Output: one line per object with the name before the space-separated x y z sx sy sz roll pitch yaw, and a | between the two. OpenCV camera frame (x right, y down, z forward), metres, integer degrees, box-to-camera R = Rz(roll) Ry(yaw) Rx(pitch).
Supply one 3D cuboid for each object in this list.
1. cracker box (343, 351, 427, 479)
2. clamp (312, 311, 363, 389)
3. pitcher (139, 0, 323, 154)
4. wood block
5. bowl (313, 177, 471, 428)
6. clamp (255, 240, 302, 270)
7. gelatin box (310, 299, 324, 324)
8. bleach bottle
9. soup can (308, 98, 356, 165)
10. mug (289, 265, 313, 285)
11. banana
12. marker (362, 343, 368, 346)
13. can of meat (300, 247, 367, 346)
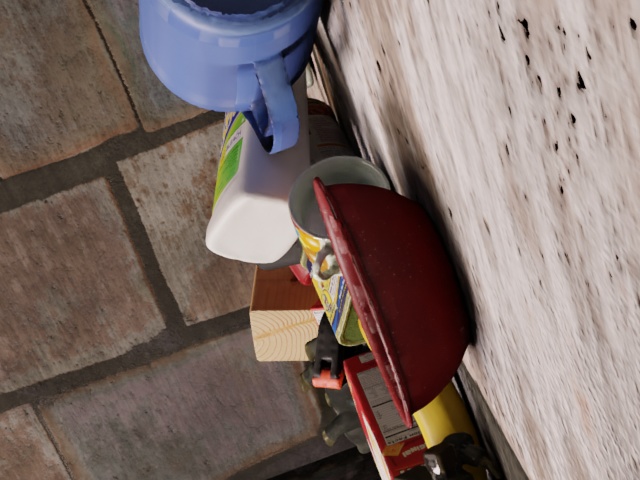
cracker box | 0.094 0.210 0.936 0.214 0.072 0.164 -116 7 -65
clamp | 0.026 0.069 1.048 0.171 0.039 0.120 -66 -37 -52
pitcher | -0.053 -0.153 0.693 0.243 0.149 0.145 180 115 -84
wood block | -0.030 0.045 1.337 0.206 0.091 0.090 -85 -8 -48
bowl | 0.049 0.029 0.644 0.162 0.055 0.162 161 89 -88
clamp | -0.007 0.001 1.001 0.210 0.036 0.165 41 142 38
gelatin box | 0.040 0.101 1.185 0.030 0.073 0.089 -47 -59 -47
bleach bottle | -0.046 -0.113 0.879 0.103 0.068 0.251 129 148 -52
soup can | -0.004 -0.066 0.917 0.102 0.068 0.068 -113 4 -45
mug | -0.012 0.003 1.230 0.081 0.093 0.117 55 150 15
banana | 0.081 0.141 0.776 0.037 0.070 0.198 -14 -92 -62
marker | 0.021 0.034 0.902 0.020 0.020 0.121 75 176 -65
can of meat | 0.028 0.021 0.831 0.102 0.057 0.084 102 152 -50
